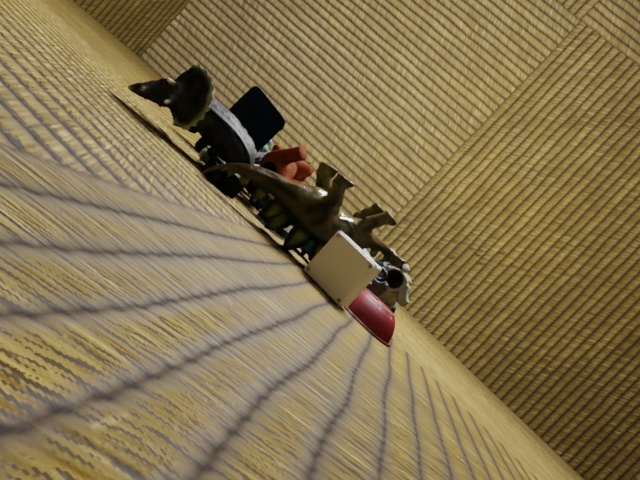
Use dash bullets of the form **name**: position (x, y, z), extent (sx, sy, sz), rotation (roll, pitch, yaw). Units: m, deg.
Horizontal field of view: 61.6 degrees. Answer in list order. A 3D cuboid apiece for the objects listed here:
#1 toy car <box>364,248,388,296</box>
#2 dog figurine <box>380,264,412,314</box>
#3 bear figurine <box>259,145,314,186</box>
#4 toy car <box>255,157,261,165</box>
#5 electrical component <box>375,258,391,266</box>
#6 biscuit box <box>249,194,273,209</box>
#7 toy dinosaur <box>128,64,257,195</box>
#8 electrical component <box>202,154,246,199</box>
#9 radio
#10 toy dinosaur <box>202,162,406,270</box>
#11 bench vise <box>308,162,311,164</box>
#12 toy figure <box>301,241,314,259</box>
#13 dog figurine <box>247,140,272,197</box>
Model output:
- **toy car**: position (0.074, 0.073, 1.230), extent (0.161, 0.103, 0.109), rotation (57, -32, 2)
- **dog figurine**: position (0.195, 0.136, 1.466), extent (0.121, 0.172, 0.190), rotation (55, 13, 14)
- **bear figurine**: position (-0.061, -0.167, 1.310), extent (0.132, 0.120, 0.196), rotation (4, 6, 25)
- **toy car**: position (-0.193, -0.183, 1.352), extent (0.201, 0.056, 0.074), rotation (5, 18, -35)
- **electrical component**: position (0.177, 0.101, 1.525), extent (0.134, 0.115, 0.058), rotation (49, 19, -55)
- **biscuit box**: position (-0.085, -0.070, 1.394), extent (0.202, 0.063, 0.059), rotation (34, 5, -11)
- **toy dinosaur**: position (-0.214, -0.224, 1.163), extent (0.404, 0.131, 0.192), rotation (45, -6, -32)
- **electrical component**: position (-0.207, -0.138, 1.133), extent (0.074, 0.048, 0.119), rotation (42, 5, -28)
- **radio**: position (-0.206, -0.281, 1.417), extent (0.131, 0.229, 0.073), rotation (46, 5, -9)
- **toy dinosaur**: position (-0.007, -0.055, 1.109), extent (0.471, 0.198, 0.105), rotation (35, 5, -19)
- **bench vise**: position (-0.107, -0.169, 1.742), extent (0.223, 0.129, 0.241), rotation (50, 34, -33)
- **toy figure**: position (-0.028, -0.028, 1.297), extent (0.089, 0.082, 0.180), rotation (73, -7, -61)
- **dog figurine**: position (-0.191, -0.185, 1.525), extent (0.108, 0.191, 0.219), rotation (13, 51, -35)
